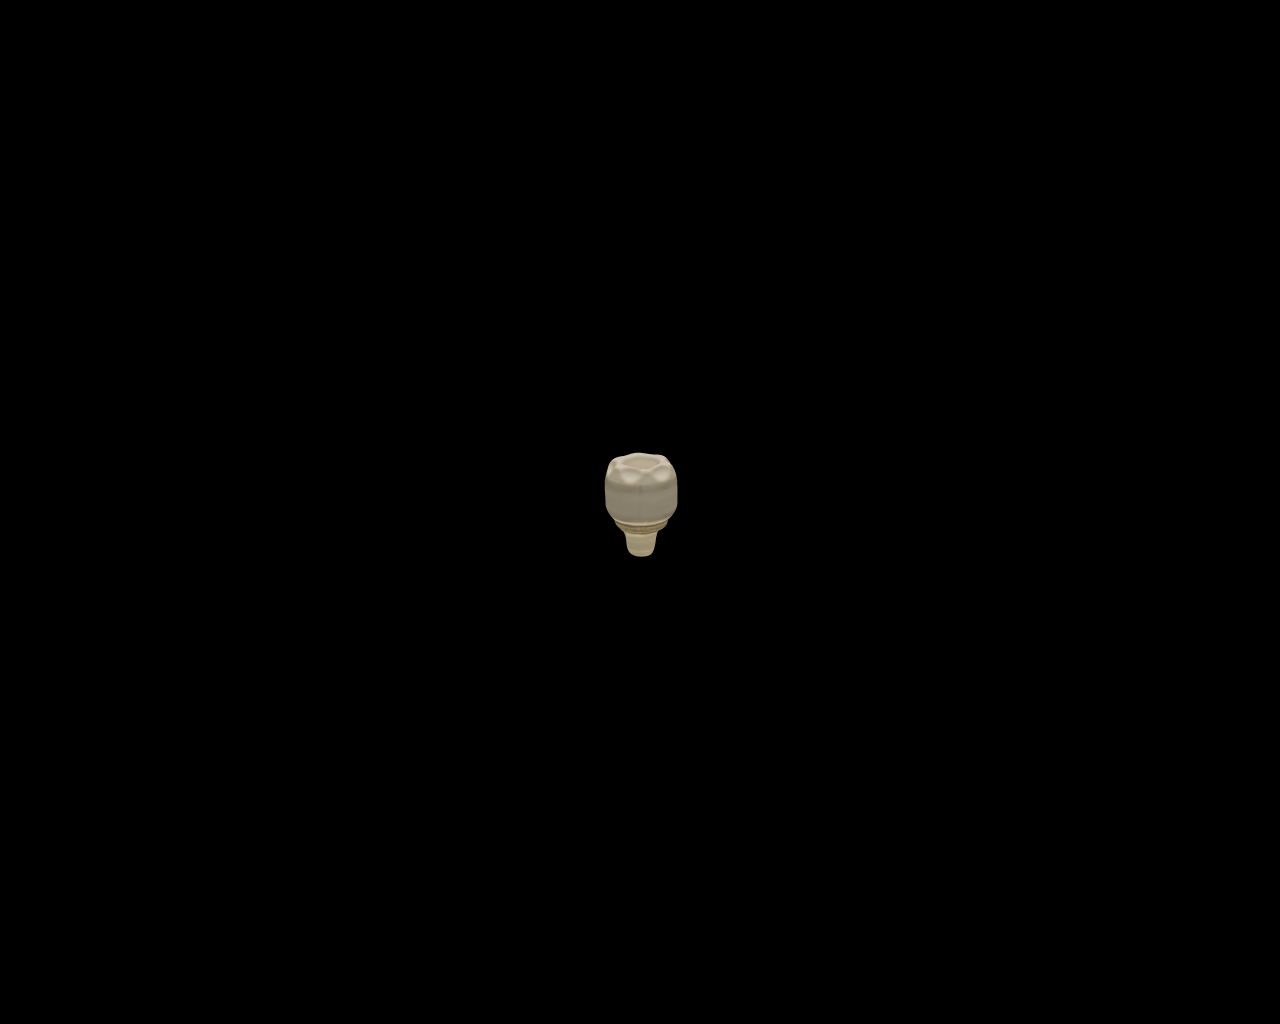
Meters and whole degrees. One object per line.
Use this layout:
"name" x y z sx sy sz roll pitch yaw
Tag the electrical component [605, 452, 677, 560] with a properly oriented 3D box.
"electrical component" 0.001 -0.003 0.650 0.043 0.062 0.043 0 20 0
